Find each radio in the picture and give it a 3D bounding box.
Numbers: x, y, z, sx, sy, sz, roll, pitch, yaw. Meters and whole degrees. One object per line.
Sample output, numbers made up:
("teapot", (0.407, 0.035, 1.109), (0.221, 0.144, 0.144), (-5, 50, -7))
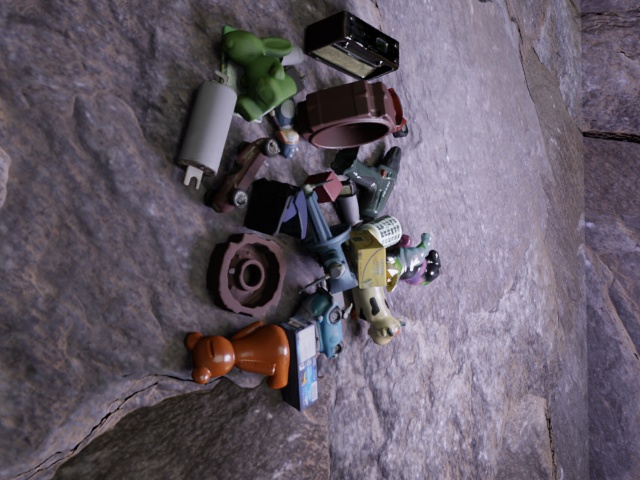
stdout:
("radio", (0.086, -0.466, 1.312), (0.229, 0.131, 0.073), (6, 82, -46))

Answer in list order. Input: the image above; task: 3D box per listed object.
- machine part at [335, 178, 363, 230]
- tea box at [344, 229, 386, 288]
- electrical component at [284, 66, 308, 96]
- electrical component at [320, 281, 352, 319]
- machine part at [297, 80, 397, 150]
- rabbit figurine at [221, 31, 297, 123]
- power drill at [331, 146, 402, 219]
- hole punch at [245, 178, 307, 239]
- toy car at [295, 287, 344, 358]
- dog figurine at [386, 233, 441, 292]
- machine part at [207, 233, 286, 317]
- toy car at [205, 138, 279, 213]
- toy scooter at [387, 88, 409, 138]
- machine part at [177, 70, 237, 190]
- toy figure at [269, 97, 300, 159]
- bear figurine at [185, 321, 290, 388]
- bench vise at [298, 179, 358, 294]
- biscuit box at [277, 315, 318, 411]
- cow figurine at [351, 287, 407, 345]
("machine part", (0.063, -0.088, 1.322), (0.039, 0.084, 0.138), (-76, 150, -53))
("tea box", (0.104, 0.042, 1.276), (0.068, 0.170, 0.098), (-5, 107, -6))
("electrical component", (-0.065, -0.365, 1.229), (0.094, 0.021, 0.063), (-46, 120, -36))
("electrical component", (0.038, 0.142, 1.301), (0.078, 0.045, 0.102), (-8, 94, -47))
("machine part", (0.063, -0.271, 1.204), (0.201, 0.201, 0.087), (20, 62, -72))
("rabbit figurine", (-0.120, -0.353, 1.086), (0.159, 0.121, 0.170), (-42, 105, -33))
("power drill", (0.124, -0.188, 1.388), (0.207, 0.086, 0.232), (37, 65, -47))
("hole punch", (-0.083, -0.063, 1.128), (0.092, 0.142, 0.115), (16, 91, -43))
("toy car", (-0.010, 0.194, 1.221), (0.103, 0.109, 0.161), (-12, 110, -19))
("dog figurine", (0.223, 0.087, 1.456), (0.219, 0.109, 0.191), (-44, 121, -33))
("machine part", (-0.150, 0.071, 1.102), (0.179, 0.056, 0.179), (1, 88, -45))
("toy car", (-0.157, -0.138, 1.077), (0.053, 0.089, 0.202), (49, 57, -38))
("toy scooter", (0.175, -0.342, 1.441), (0.184, 0.075, 0.135), (-14, 99, -49))
("machine part", (-0.214, -0.212, 1.030), (0.079, 0.079, 0.243), (26, 69, -42))
("toy figure", (-0.078, -0.257, 1.190), (0.064, 0.058, 0.154), (-11, 100, -4))
("bear figurine", (-0.162, 0.234, 1.057), (0.196, 0.120, 0.131), (-11, 142, -21))
("bench vise", (0.008, -0.007, 1.188), (0.224, 0.129, 0.240), (-60, 131, -70))
("biscuit box", (-0.047, 0.267, 1.164), (0.059, 0.063, 0.202), (-22, 119, -41))
("cow figurine", (0.140, 0.170, 1.347), (0.085, 0.127, 0.194), (-23, 102, -41))
